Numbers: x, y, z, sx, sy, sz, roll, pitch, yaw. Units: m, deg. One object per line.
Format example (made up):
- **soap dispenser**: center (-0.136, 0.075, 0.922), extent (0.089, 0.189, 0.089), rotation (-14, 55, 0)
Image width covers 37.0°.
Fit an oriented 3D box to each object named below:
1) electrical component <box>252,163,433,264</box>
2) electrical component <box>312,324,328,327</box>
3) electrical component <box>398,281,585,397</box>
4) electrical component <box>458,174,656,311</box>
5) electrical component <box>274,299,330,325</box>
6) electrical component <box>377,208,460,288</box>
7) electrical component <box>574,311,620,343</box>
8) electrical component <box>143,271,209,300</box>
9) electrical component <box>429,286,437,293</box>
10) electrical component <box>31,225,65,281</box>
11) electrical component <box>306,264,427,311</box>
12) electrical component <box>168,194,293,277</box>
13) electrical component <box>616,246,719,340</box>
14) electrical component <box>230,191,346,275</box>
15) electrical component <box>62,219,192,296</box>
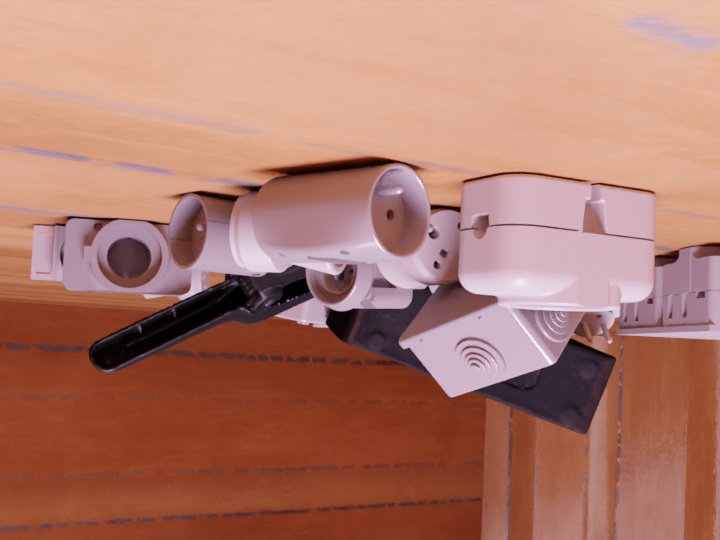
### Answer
- **electrical component**: center (0.003, -0.024, 0.520), extent (0.077, 0.043, 0.079), rotation (-2, 174, 43)
- **electrical component**: center (-0.037, 0.025, 1.058), extent (0.048, 0.062, 0.048), rotation (2, 176, 0)
- **electrical component**: center (0.083, 0.022, 0.618), extent (0.100, 0.048, 0.099), rotation (-26, -163, 45)
- **electrical component**: center (0.098, -0.011, 0.533), extent (0.095, 0.059, 0.054), rotation (5, 175, -29)
- **electrical component**: center (-0.061, 0.015, 0.986), extent (0.096, 0.061, 0.062), rotation (9, 180, 40)
- **electrical component**: center (0.040, -0.012, 0.638), extent (0.045, 0.045, 0.055), rotation (5, 175, -23)
- **electrical component**: center (0.195, 0.031, 0.926), extent (0.077, 0.079, 0.043), rotation (4, 137, -19)
- **electrical component**: center (-0.171, 0.005, 0.996), extent (0.055, 0.045, 0.045), rotation (2, 176, 2)
- **electrical component**: center (0.082, -0.005, 0.709), extent (0.077, 0.044, 0.079), rotation (1, 175, 19)
- **electrical component**: center (-0.211, -0.010, 0.837), extent (0.081, 0.042, 0.064), rotation (4, 177, -8)
- **electrical component**: center (0.000, 0.000, 0.749), extent (0.078, 0.058, 0.057), rotation (-2, 177, 43)
- **electrical component**: center (-0.067, -0.018, 0.635), extent (0.081, 0.043, 0.043), rotation (7, 174, -40)
- **electrical component**: center (0.279, 0.021, 0.821), extent (0.105, 0.060, 0.186), rotation (3, 176, -6)
- **electrical component**: center (-0.037, -0.020, 0.582), extent (0.055, 0.045, 0.045), rotation (2, 176, 17)
- **electrical component**: center (-0.169, -0.008, 0.781), extent (0.089, 0.050, 0.056), rotation (4, 176, -14)
